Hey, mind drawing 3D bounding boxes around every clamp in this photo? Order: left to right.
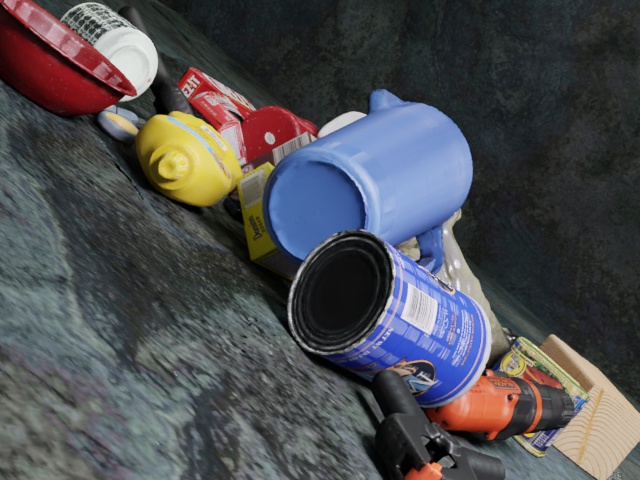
[{"bbox_3d":[-0.166,-0.155,1.170,0.210,0.036,0.164,55,-12,48],"label":"clamp"},{"bbox_3d":[0.083,0.150,0.726,0.120,0.039,0.171,33,12,-2],"label":"clamp"}]

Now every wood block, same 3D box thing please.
[{"bbox_3d":[0.320,0.204,1.338,0.090,0.091,0.206,37,8,-9],"label":"wood block"}]

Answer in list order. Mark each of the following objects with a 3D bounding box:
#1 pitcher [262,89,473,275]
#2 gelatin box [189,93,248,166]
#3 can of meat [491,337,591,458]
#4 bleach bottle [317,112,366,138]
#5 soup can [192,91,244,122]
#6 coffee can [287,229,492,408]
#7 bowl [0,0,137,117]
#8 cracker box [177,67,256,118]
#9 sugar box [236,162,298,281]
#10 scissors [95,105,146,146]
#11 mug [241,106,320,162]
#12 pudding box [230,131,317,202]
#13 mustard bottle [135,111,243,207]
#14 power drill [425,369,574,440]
[{"bbox_3d":[0.049,-0.039,0.975,0.149,0.145,0.242,31,23,14],"label":"pitcher"},{"bbox_3d":[-0.111,-0.111,1.199,0.073,0.030,0.089,46,-27,43],"label":"gelatin box"},{"bbox_3d":[0.223,0.165,1.132,0.102,0.084,0.057,43,9,25],"label":"can of meat"},{"bbox_3d":[0.073,-0.027,1.288,0.103,0.068,0.251,30,-33,45],"label":"bleach bottle"},{"bbox_3d":[-0.129,-0.140,1.313,0.068,0.068,0.102,36,8,-24],"label":"soup can"},{"bbox_3d":[0.057,0.065,0.849,0.140,0.103,0.103,32,11,-43],"label":"coffee can"},{"bbox_3d":[-0.238,-0.156,0.922,0.162,0.055,0.162,38,7,-6],"label":"bowl"},{"bbox_3d":[-0.088,-0.132,1.448,0.214,0.072,0.164,42,7,23],"label":"cracker box"},{"bbox_3d":[-0.007,0.002,1.029,0.176,0.048,0.093,34,38,-51],"label":"sugar box"},{"bbox_3d":[-0.186,-0.112,1.071,0.096,0.016,0.201,44,9,26],"label":"scissors"},{"bbox_3d":[-0.053,-0.097,1.246,0.093,0.117,0.081,26,0,20],"label":"mug"},{"bbox_3d":[-0.031,-0.065,1.178,0.089,0.114,0.039,30,45,-49],"label":"pudding box"},{"bbox_3d":[-0.122,-0.073,0.976,0.096,0.058,0.191,46,7,-5],"label":"mustard bottle"},{"bbox_3d":[0.130,0.111,0.990,0.184,0.057,0.188,13,22,-43],"label":"power drill"}]
